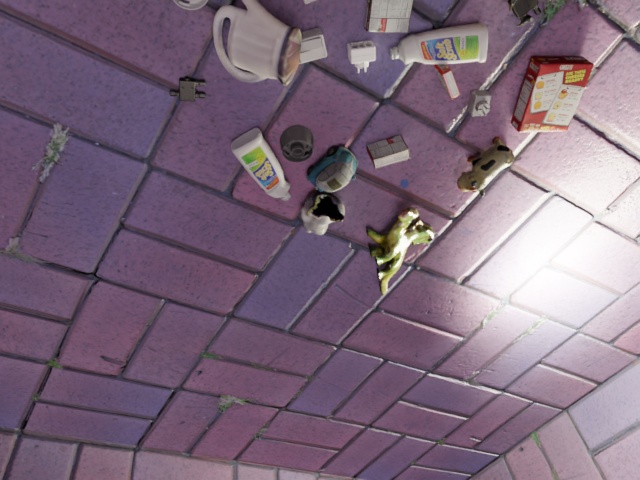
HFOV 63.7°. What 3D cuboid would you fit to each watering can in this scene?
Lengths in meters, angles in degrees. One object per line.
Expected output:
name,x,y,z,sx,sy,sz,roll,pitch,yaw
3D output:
watering can,-0.148,-0.494,1.208,0.224,0.106,0.340,20,149,2

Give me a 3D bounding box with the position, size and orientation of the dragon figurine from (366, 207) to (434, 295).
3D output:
dragon figurine,0.292,0.031,1.798,0.243,0.125,0.401,-22,140,-3

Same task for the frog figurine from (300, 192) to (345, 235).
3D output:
frog figurine,0.005,-0.083,1.656,0.138,0.124,0.157,-10,168,-13
